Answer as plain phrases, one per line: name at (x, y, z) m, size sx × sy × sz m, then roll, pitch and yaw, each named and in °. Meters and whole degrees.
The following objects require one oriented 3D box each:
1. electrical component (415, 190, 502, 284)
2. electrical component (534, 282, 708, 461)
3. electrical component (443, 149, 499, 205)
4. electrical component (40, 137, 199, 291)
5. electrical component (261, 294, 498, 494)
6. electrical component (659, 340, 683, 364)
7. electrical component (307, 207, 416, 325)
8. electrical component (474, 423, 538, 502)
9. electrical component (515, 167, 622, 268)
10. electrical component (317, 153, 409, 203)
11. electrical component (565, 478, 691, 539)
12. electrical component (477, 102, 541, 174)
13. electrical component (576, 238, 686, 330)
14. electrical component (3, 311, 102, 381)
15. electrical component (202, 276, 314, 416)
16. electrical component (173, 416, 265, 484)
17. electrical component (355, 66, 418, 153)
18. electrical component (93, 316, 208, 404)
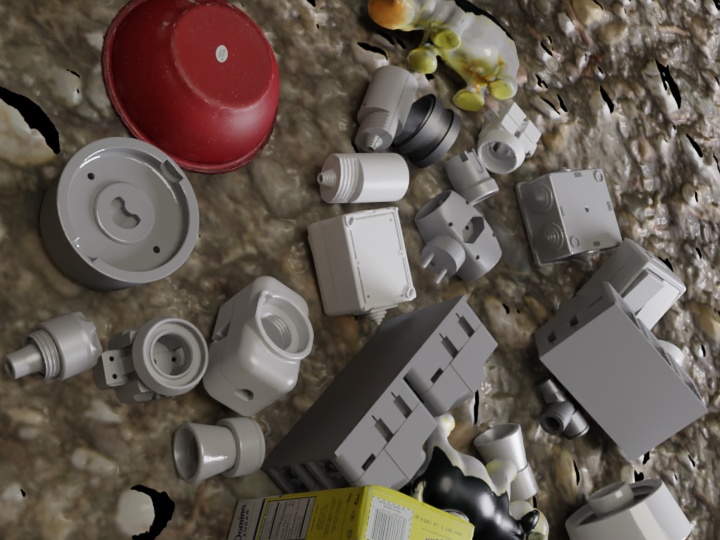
electrical component at (0.082, -0.020, 0.985) m, size 0.077 × 0.043 × 0.079 m, roll 49°, pitch 53°, yaw -14°
electrical component at (0.250, 0.096, 1.039) m, size 0.150 × 0.089 × 0.061 m, roll 47°, pitch 17°, yaw -16°
electrical component at (0.105, -0.087, 1.026) m, size 0.040 × 0.040 × 0.046 m, roll -23°, pitch 85°, yaw -39°
electrical component at (-0.180, -0.036, 0.785) m, size 0.108 × 0.060 × 0.108 m, roll 12°, pitch 70°, yaw -34°
electrical component at (0.021, 0.110, 0.861) m, size 0.060 × 0.105 × 0.186 m, roll 52°, pitch 53°, yaw -12°
electrical component at (0.310, 0.102, 1.121) m, size 0.040 × 0.040 × 0.046 m, roll 40°, pitch 62°, yaw -20°
electrical component at (0.000, 0.000, 0.911) m, size 0.062 × 0.061 × 0.096 m, roll -12°, pitch 90°, yaw -40°
electrical component at (0.134, 0.176, 0.967) m, size 0.044 × 0.044 × 0.065 m, roll -27°, pitch 97°, yaw -39°
electrical component at (0.213, -0.055, 1.089) m, size 0.100 × 0.048 × 0.099 m, roll -9°, pitch 82°, yaw -38°
electrical component at (-0.002, -0.081, 0.941) m, size 0.081 × 0.043 × 0.043 m, roll -5°, pitch 79°, yaw -37°
electrical component at (0.241, 0.230, 0.990) m, size 0.108 × 0.108 × 0.060 m, roll -23°, pitch 85°, yaw -39°
electrical component at (0.144, -0.127, 1.064) m, size 0.066 × 0.048 × 0.055 m, roll 46°, pitch 47°, yaw -16°
electrical component at (0.268, 0.029, 1.079) m, size 0.062 × 0.096 × 0.061 m, roll 31°, pitch 18°, yaw -25°
electrical component at (-0.214, 0.057, 0.743) m, size 0.062 × 0.043 × 0.043 m, roll -22°, pitch 90°, yaw -38°
electrical component at (-0.075, 0.055, 0.818) m, size 0.054 × 0.059 × 0.095 m, roll 36°, pitch 39°, yaw -25°
electrical component at (-0.105, 0.133, 0.800) m, size 0.055 × 0.045 × 0.045 m, roll -1°, pitch 77°, yaw -37°
electrical component at (0.021, -0.141, 0.977) m, size 0.043 × 0.043 × 0.081 m, roll 34°, pitch 59°, yaw -24°
electrical component at (-0.146, 0.065, 0.782) m, size 0.078 × 0.057 × 0.058 m, roll -6°, pitch 80°, yaw -38°
